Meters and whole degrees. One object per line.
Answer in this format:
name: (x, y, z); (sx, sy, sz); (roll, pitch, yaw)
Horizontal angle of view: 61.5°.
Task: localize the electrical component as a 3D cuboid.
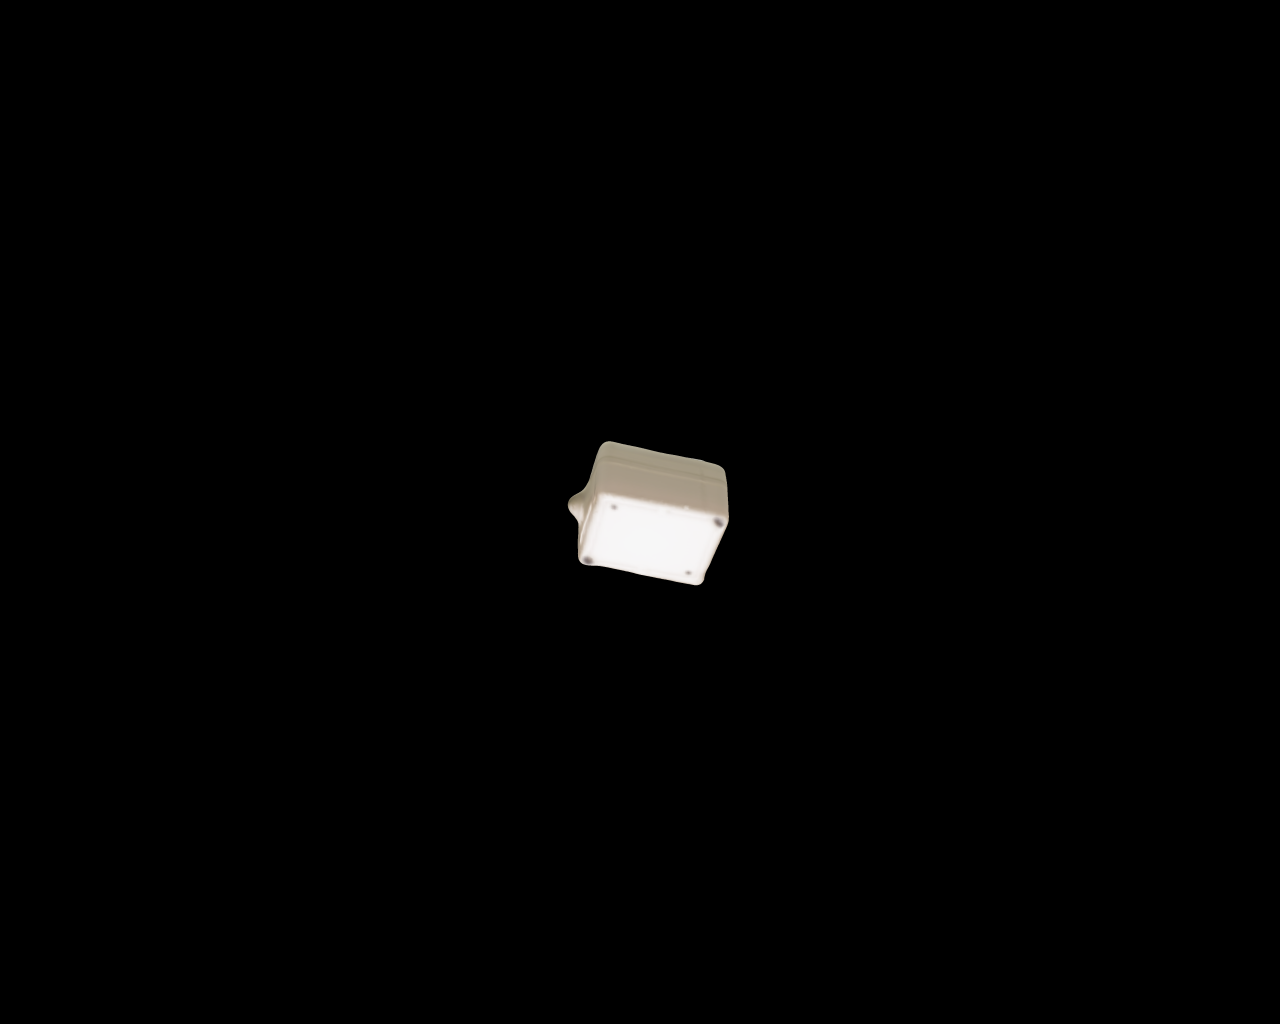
electrical component: (0.001, -0.003, 0.650); (0.096, 0.061, 0.061); (12, 40, -10)
